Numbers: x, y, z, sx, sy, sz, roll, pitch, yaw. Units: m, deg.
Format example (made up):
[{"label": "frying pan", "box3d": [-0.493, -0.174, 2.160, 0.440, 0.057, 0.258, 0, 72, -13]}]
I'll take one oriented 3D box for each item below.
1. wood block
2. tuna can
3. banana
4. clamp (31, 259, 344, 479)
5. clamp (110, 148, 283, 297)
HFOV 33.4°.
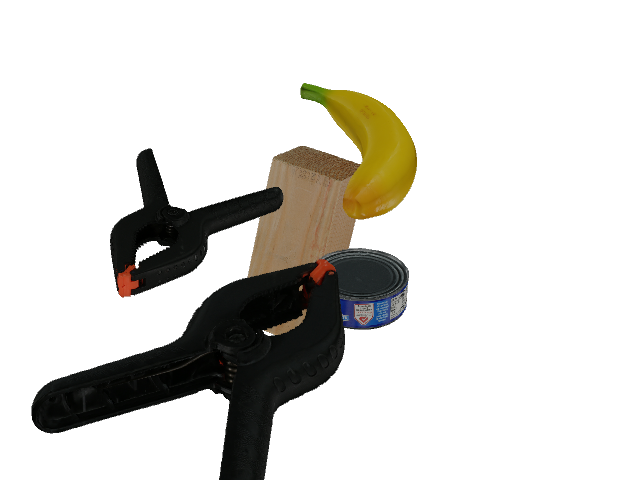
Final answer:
[{"label": "wood block", "box3d": [-0.021, 0.004, 1.260, 0.090, 0.206, 0.090, 20, 21, 17]}, {"label": "tuna can", "box3d": [0.034, 0.042, 0.938, 0.086, 0.034, 0.086, 0, 29, 0]}, {"label": "banana", "box3d": [0.033, -0.062, 0.745, 0.069, 0.037, 0.198, -5, 29, -8]}, {"label": "clamp", "box3d": [-0.035, 0.066, 0.507, 0.120, 0.039, 0.171, 33, 48, 29]}, {"label": "clamp", "box3d": [-0.154, -0.020, 1.059, 0.165, 0.036, 0.209, 21, 41, 18]}]
